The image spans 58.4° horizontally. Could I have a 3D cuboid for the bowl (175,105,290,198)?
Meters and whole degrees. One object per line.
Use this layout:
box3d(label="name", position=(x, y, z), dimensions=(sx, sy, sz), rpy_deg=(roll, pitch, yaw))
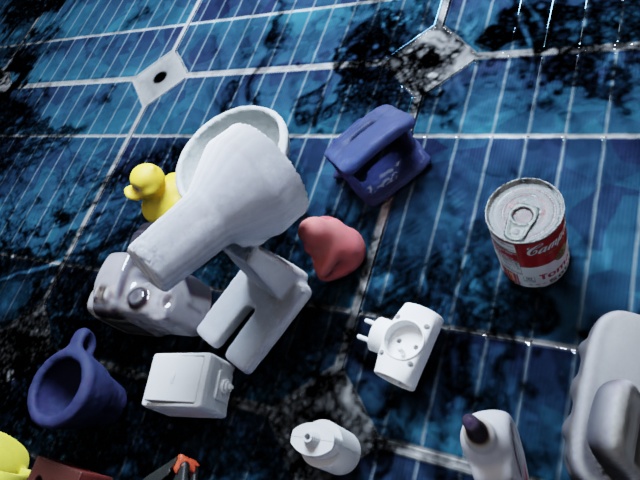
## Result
box3d(label="bowl", position=(-0.105, -0.094, 0.769), dimensions=(0.167, 0.075, 0.167), rpy_deg=(-12, 57, 20))

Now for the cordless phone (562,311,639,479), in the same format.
box3d(label="cordless phone", position=(0.227, 0.113, 0.415), dimensions=(0.093, 0.186, 0.148), rpy_deg=(5, 65, 29))

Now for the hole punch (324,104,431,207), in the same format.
box3d(label="hole punch", position=(0.060, -0.112, 0.688), dimensions=(0.108, 0.091, 0.100), rpy_deg=(-39, 52, 1))

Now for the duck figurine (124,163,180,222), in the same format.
box3d(label="duck figurine", position=(-0.226, -0.077, 0.811), dimensions=(0.104, 0.086, 0.077), rpy_deg=(-26, 54, 10))

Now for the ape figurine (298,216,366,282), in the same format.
box3d(label="ape figurine", position=(0.006, 0.002, 0.647), dimensions=(0.076, 0.092, 0.078), rpy_deg=(2, 63, 27))

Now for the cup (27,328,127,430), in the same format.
box3d(label="cup", position=(-0.275, 0.173, 0.683), dimensions=(0.091, 0.095, 0.118), rpy_deg=(-6, 60, 23))

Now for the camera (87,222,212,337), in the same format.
box3d(label="camera", position=(-0.214, 0.044, 0.725), dimensions=(0.142, 0.101, 0.137), rpy_deg=(-1, 62, 26))

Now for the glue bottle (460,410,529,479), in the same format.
box3d(label="glue bottle", position=(0.131, 0.161, 0.441), dimensions=(0.037, 0.174, 0.078), rpy_deg=(-17, 56, 17))

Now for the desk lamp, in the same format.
box3d(label="desk lamp", position=(-0.090, 0.012, 0.612), dimensions=(0.117, 0.214, 0.203), rpy_deg=(29, 77, 36))
